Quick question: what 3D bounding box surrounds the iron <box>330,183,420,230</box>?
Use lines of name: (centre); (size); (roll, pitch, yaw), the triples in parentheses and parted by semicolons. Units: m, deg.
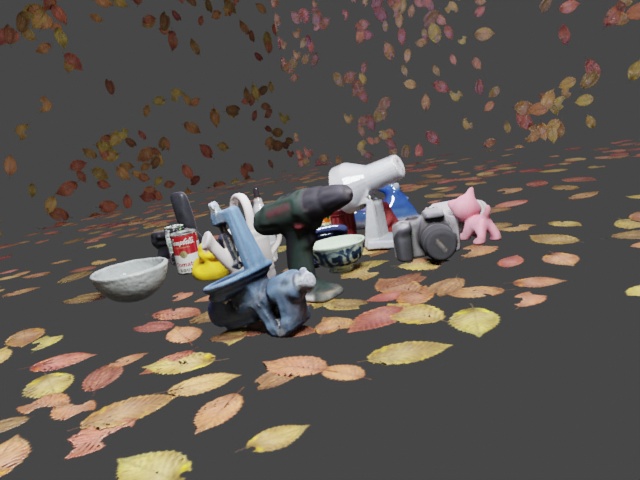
iron: (0.148, -0.110, 1.618); (0.257, 0.141, 0.119); (-6, 12, 14)

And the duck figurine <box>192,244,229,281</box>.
duck figurine: (-0.263, 0.046, 1.341); (0.104, 0.086, 0.078); (3, 17, 45)

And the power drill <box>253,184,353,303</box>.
power drill: (-0.021, 0.005, 1.053); (0.228, 0.208, 0.076); (0, 15, 38)

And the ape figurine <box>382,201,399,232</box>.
ape figurine: (0.164, -0.053, 1.463); (0.076, 0.092, 0.078); (-8, 12, 6)

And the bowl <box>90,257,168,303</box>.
bowl: (-0.411, 0.094, 1.259); (0.167, 0.075, 0.167); (-9, 12, 2)

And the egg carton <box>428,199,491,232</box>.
egg carton: (0.337, -0.060, 1.414); (0.150, 0.069, 0.107); (-11, 12, -9)

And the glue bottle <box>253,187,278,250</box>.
glue bottle: (-0.154, -0.053, 1.508); (0.037, 0.173, 0.077); (-18, 15, -34)

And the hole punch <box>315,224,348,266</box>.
hole punch: (0.012, 0.005, 1.311); (0.108, 0.091, 0.101); (-10, 12, -2)

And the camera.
camera: (0.225, -0.009, 1.190); (0.143, 0.101, 0.137); (-8, 12, 4)

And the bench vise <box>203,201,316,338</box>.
bench vise: (-0.102, 0.039, 0.926); (0.207, 0.220, 0.122); (-6, 13, 14)

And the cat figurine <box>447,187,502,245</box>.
cat figurine: (0.343, -0.058, 1.284); (0.067, 0.118, 0.127); (-14, 13, -18)

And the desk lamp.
desk lamp: (0.135, -0.090, 1.362); (0.202, 0.214, 0.118); (-3, 14, 27)

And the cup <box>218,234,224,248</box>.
cup: (-0.189, 0.029, 1.344); (0.091, 0.095, 0.118); (-8, 12, 9)

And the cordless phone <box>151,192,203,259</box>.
cordless phone: (-0.416, -0.043, 1.636); (0.147, 0.185, 0.094); (-6, 13, 16)

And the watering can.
watering can: (-0.166, -0.003, 1.237); (0.100, 0.194, 0.173); (1, 16, 39)
